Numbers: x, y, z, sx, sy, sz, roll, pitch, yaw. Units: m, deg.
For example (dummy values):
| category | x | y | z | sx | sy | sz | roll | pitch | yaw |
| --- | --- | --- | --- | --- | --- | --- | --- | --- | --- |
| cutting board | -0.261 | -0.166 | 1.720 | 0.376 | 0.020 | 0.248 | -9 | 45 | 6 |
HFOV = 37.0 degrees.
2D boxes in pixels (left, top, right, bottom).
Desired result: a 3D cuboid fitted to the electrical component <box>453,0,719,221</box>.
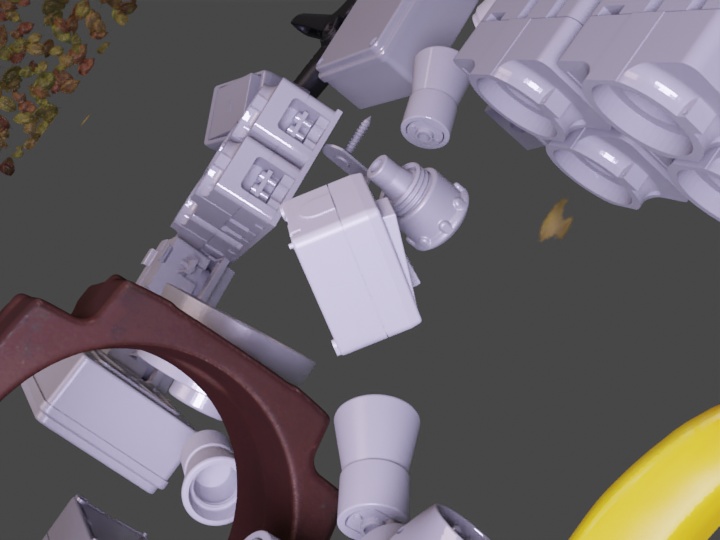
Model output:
| category | x | y | z | sx | sy | sz | roll | pitch | yaw |
| --- | --- | --- | --- | --- | --- | --- | --- | --- | --- |
| electrical component | 0.128 | -0.076 | 0.471 | 0.060 | 0.105 | 0.186 | -54 | 24 | -4 |

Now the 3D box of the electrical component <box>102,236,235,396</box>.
| category | x | y | z | sx | sy | sz | roll | pitch | yaw |
| --- | --- | --- | --- | --- | --- | --- | --- | --- | --- |
| electrical component | -0.167 | 0.037 | 0.902 | 0.079 | 0.063 | 0.121 | -9 | 48 | 58 |

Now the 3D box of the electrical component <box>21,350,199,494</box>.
| category | x | y | z | sx | sy | sz | roll | pitch | yaw |
| --- | --- | --- | --- | --- | --- | --- | --- | --- | --- |
| electrical component | -0.185 | 0.101 | 0.791 | 0.056 | 0.109 | 0.109 | -53 | 24 | -7 |

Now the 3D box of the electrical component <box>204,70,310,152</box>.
| category | x | y | z | sx | sy | sz | roll | pitch | yaw |
| --- | --- | --- | --- | --- | --- | --- | --- | --- | --- |
| electrical component | -0.102 | -0.140 | 0.988 | 0.096 | 0.061 | 0.061 | -6 | 71 | 47 |

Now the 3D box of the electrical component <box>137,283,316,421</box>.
| category | x | y | z | sx | sy | sz | roll | pitch | yaw |
| --- | --- | --- | --- | --- | --- | --- | --- | --- | --- |
| electrical component | -0.089 | 0.060 | 0.681 | 0.060 | 0.108 | 0.108 | -62 | 25 | -5 |

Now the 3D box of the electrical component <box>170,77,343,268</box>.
| category | x | y | z | sx | sy | sz | roll | pitch | yaw |
| --- | --- | --- | --- | --- | --- | --- | --- | --- | --- |
| electrical component | -0.092 | -0.074 | 0.870 | 0.105 | 0.060 | 0.186 | -61 | 11 | -18 |

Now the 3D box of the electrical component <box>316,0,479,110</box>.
| category | x | y | z | sx | sy | sz | roll | pitch | yaw |
| --- | --- | --- | --- | --- | --- | --- | --- | --- | --- |
| electrical component | 0.031 | -0.193 | 0.870 | 0.109 | 0.056 | 0.108 | 0 | 56 | 61 |

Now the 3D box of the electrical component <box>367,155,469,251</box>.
| category | x | y | z | sx | sy | sz | roll | pitch | yaw |
| --- | --- | --- | --- | --- | --- | --- | --- | --- | --- |
| electrical component | 0.032 | -0.045 | 0.656 | 0.048 | 0.062 | 0.048 | -40 | 27 | 25 |

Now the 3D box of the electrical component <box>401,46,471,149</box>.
| category | x | y | z | sx | sy | sz | roll | pitch | yaw |
| --- | --- | --- | --- | --- | --- | --- | --- | --- | --- |
| electrical component | 0.052 | -0.117 | 0.749 | 0.044 | 0.044 | 0.065 | -23 | 42 | 48 |

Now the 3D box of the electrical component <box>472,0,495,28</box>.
| category | x | y | z | sx | sy | sz | roll | pitch | yaw |
| --- | --- | --- | --- | --- | --- | --- | --- | --- | --- |
| electrical component | 0.109 | -0.173 | 0.716 | 0.055 | 0.045 | 0.045 | -39 | 27 | 29 |

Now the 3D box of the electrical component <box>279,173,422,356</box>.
| category | x | y | z | sx | sy | sz | roll | pitch | yaw |
| --- | --- | --- | --- | --- | --- | --- | --- | --- | --- |
| electrical component | 0.000 | 0.000 | 0.632 | 0.061 | 0.096 | 0.061 | -22 | 28 | 1 |

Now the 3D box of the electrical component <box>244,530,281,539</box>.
| category | x | y | z | sx | sy | sz | roll | pitch | yaw |
| --- | --- | --- | --- | --- | --- | --- | --- | --- | --- |
| electrical component | -0.030 | 0.149 | 0.497 | 0.044 | 0.065 | 0.044 | -41 | 26 | 25 |

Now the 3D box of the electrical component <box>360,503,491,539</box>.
| category | x | y | z | sx | sy | sz | roll | pitch | yaw |
| --- | --- | --- | --- | --- | --- | --- | --- | --- | --- |
| electrical component | 0.018 | 0.134 | 0.456 | 0.077 | 0.043 | 0.079 | -51 | 23 | 3 |

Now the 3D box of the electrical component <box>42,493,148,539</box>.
| category | x | y | z | sx | sy | sz | roll | pitch | yaw |
| --- | --- | --- | --- | --- | --- | --- | --- | --- | --- |
| electrical component | -0.173 | 0.195 | 0.696 | 0.061 | 0.062 | 0.096 | -55 | 24 | -5 |

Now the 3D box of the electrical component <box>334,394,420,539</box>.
| category | x | y | z | sx | sy | sz | roll | pitch | yaw |
| --- | --- | --- | --- | --- | --- | --- | --- | --- | --- |
| electrical component | 0.007 | 0.100 | 0.529 | 0.044 | 0.044 | 0.065 | -36 | 33 | 33 |

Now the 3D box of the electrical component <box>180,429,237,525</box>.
| category | x | y | z | sx | sy | sz | roll | pitch | yaw |
| --- | --- | --- | --- | --- | --- | --- | --- | --- | --- |
| electrical component | -0.092 | 0.126 | 0.673 | 0.044 | 0.044 | 0.065 | -52 | 19 | 1 |
